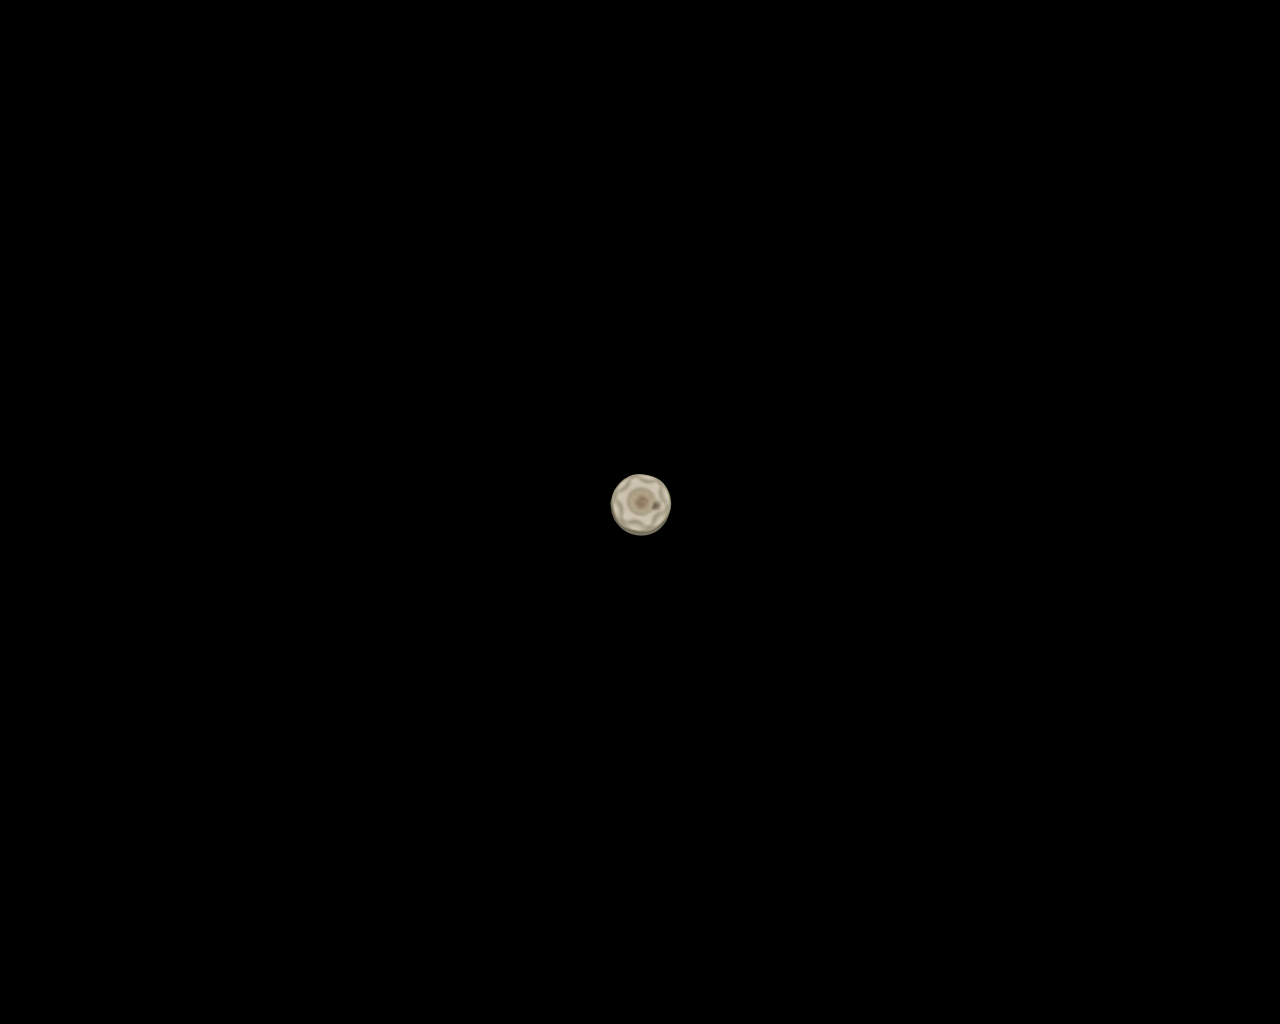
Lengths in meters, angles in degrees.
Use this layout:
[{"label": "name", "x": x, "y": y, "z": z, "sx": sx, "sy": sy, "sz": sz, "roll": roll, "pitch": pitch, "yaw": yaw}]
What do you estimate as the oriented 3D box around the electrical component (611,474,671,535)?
[{"label": "electrical component", "x": 0.001, "y": -0.003, "z": 0.650, "sx": 0.035, "sy": 0.035, "sz": 0.061, "roll": 0, "pitch": -7, "yaw": 0}]
